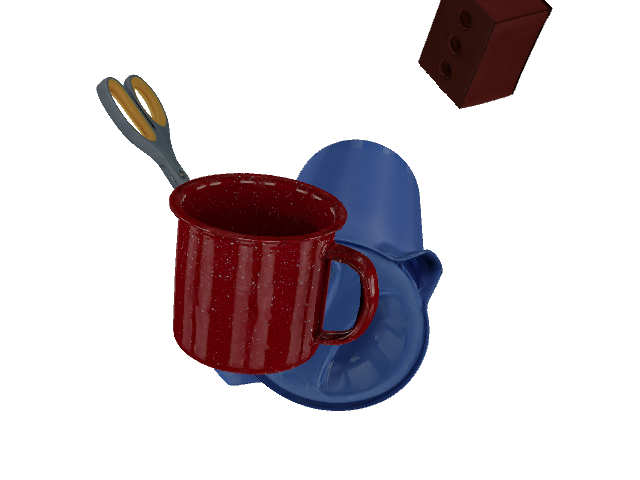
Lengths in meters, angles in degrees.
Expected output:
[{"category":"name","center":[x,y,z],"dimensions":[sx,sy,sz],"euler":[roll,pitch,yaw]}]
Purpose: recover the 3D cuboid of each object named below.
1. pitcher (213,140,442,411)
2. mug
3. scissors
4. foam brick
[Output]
[{"category":"pitcher","center":[0.010,0.016,0.817],"dimensions":[0.149,0.145,0.242],"euler":[12,25,2]},{"category":"mug","center":[-0.025,0.021,0.565],"dimensions":[0.117,0.081,0.093],"euler":[14,24,16]},{"category":"scissors","center":[-0.132,-0.073,0.976],"dimensions":[0.016,0.201,0.096],"euler":[-28,26,20]},{"category":"foam brick","center":[0.109,-0.137,0.719],"dimensions":[0.051,0.053,0.078],"euler":[-21,-32,-29]}]
